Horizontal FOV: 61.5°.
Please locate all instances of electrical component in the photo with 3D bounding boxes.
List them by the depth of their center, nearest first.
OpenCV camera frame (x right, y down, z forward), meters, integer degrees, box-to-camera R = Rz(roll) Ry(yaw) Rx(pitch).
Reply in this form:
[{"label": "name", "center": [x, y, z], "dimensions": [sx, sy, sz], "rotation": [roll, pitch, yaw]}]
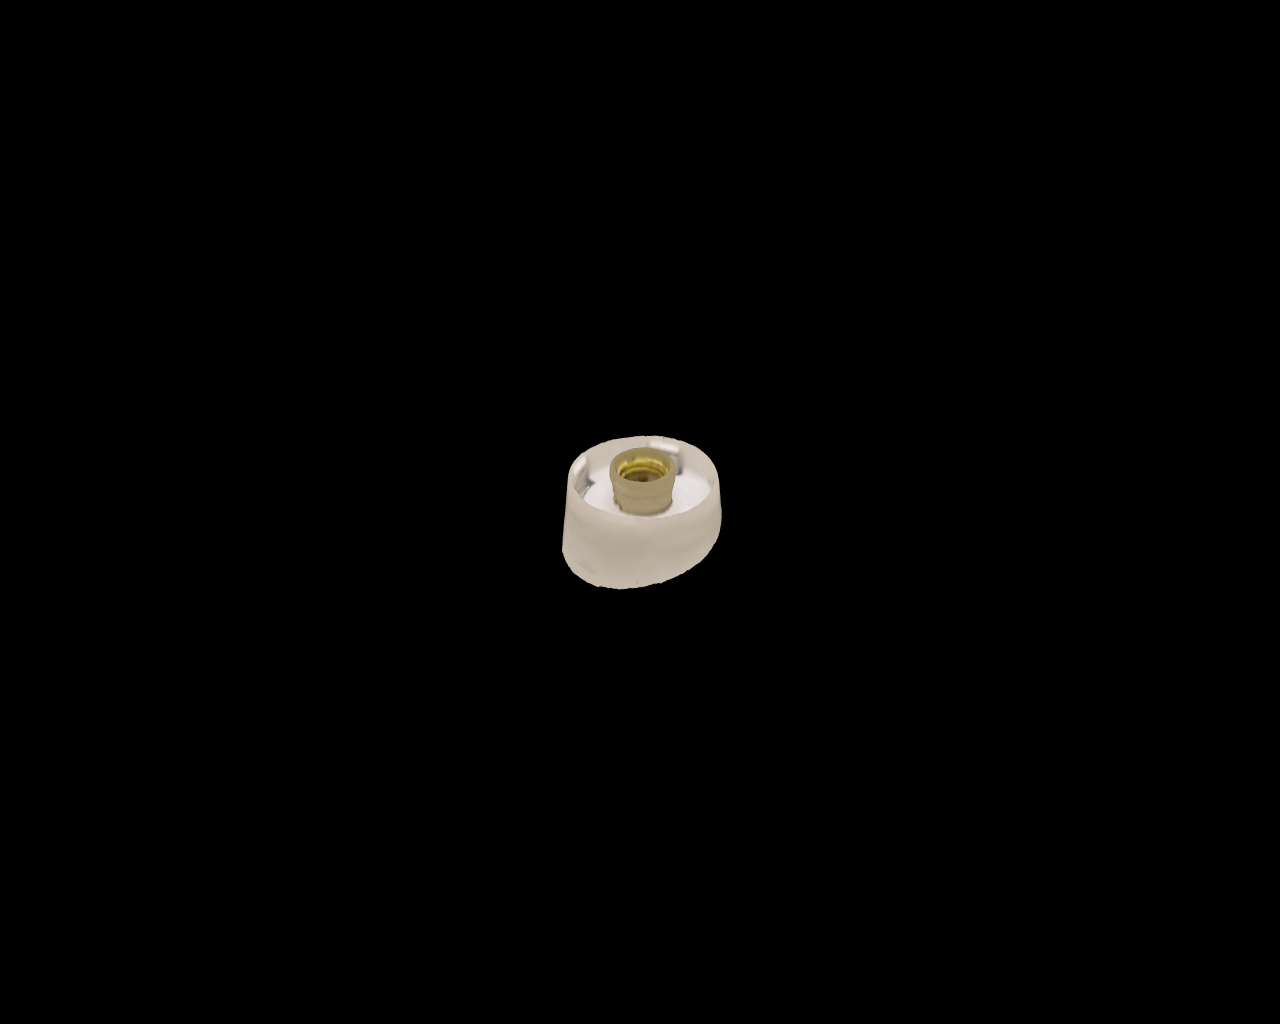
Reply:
[{"label": "electrical component", "center": [0.001, -0.003, 0.650], "dimensions": [0.099, 0.064, 0.099], "rotation": [0, 36, 0]}]
